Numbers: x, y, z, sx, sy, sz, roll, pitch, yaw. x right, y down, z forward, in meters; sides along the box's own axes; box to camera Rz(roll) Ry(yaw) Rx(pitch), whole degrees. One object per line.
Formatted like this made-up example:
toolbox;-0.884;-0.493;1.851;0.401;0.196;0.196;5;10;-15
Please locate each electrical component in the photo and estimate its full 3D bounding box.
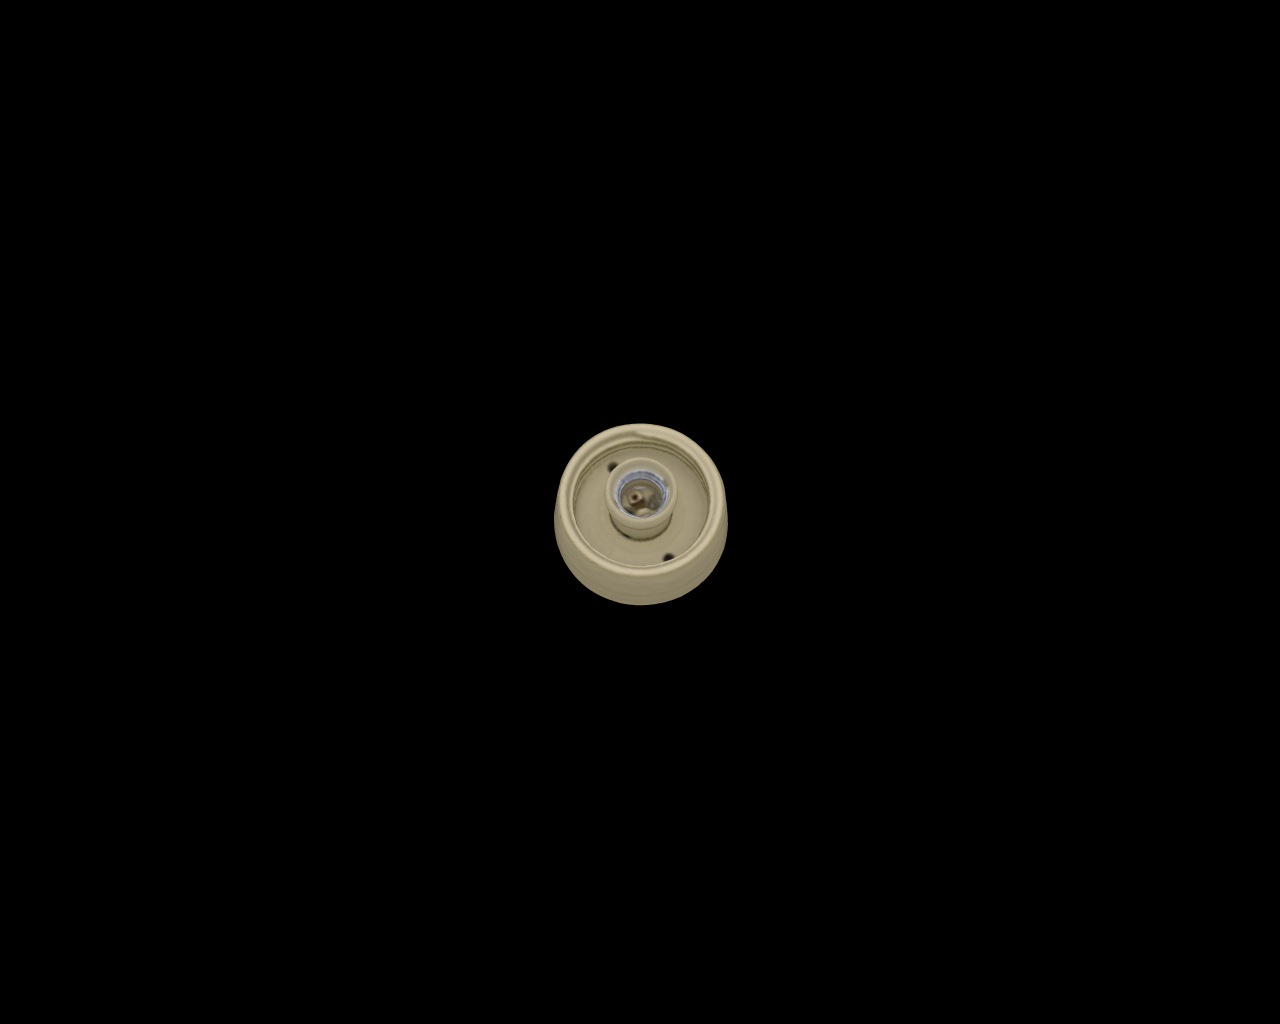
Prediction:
electrical component;0.001;-0.003;0.650;0.108;0.108;0.060;0;-21;0
